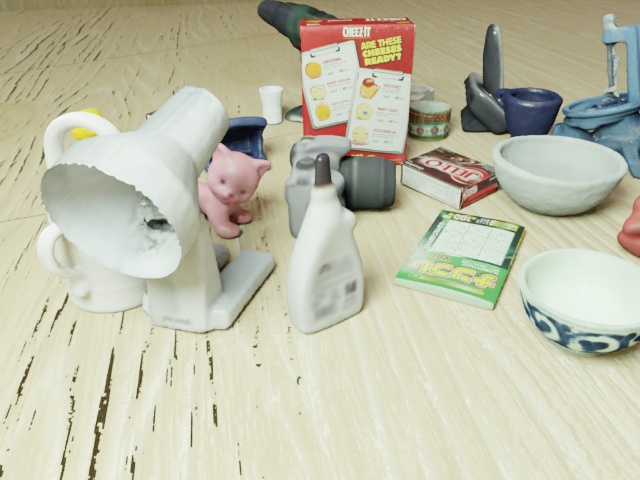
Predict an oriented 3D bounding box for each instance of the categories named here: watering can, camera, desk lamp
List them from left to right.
[{"bbox_3d":[-0.218,-0.037,0.577,0.101,0.194,0.172,-2,30,-2],"label":"watering can"},{"bbox_3d":[-0.133,-0.020,0.527,0.117,0.214,0.203,9,32,16],"label":"desk lamp"},{"bbox_3d":[0.029,-0.076,0.734,0.136,0.101,0.143,2,30,4],"label":"camera"}]

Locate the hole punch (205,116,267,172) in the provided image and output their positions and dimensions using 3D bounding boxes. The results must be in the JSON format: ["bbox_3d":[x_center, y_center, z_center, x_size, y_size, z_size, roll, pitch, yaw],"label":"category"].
[{"bbox_3d":[-0.141,-0.155,0.882,0.109,0.091,0.100,-13,33,-21],"label":"hole punch"}]

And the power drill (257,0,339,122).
[{"bbox_3d":[-0.019,-0.324,1.055,0.228,0.208,0.076,18,35,29],"label":"power drill"}]

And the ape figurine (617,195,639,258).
[{"bbox_3d":[0.379,-0.027,0.653,0.078,0.092,0.076,-11,32,-17],"label":"ape figurine"}]

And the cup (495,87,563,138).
[{"bbox_3d":[0.332,-0.198,0.944,0.092,0.095,0.117,-20,35,-30],"label":"cup"}]

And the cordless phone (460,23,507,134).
[{"bbox_3d":[0.306,-0.295,1.023,0.094,0.185,0.147,2,30,5],"label":"cordless phone"}]

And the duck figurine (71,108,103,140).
[{"bbox_3d":[-0.358,-0.167,0.912,0.077,0.086,0.104,6,31,12],"label":"duck figurine"}]

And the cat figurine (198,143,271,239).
[{"bbox_3d":[-0.126,-0.070,0.708,0.127,0.118,0.067,9,31,16],"label":"cat figurine"}]

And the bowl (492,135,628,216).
[{"bbox_3d":[0.309,-0.079,0.759,0.167,0.075,0.167,0,30,0],"label":"bowl"}]

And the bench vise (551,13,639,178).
[{"bbox_3d":[0.464,-0.212,0.843,0.206,0.220,0.122,12,32,20],"label":"bench vise"}]

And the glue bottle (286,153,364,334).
[{"bbox_3d":[0.005,0.002,0.527,0.078,0.173,0.037,-19,35,-28],"label":"glue bottle"}]
